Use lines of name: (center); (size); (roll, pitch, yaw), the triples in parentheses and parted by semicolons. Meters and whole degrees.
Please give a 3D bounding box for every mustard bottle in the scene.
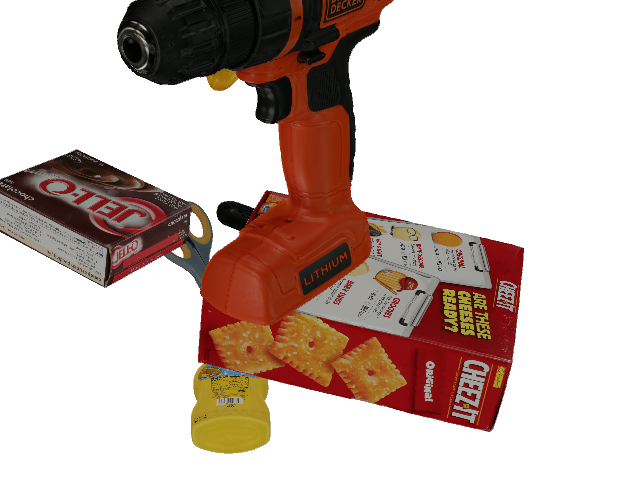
mustard bottle: (-0.114, 0.192, 1.358); (0.096, 0.058, 0.191); (-3, 26, -3)

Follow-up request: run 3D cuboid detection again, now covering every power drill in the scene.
power drill: (-0.024, -0.054, 0.532); (0.057, 0.188, 0.184); (24, 37, 31)

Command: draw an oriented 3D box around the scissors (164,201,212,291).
scissors: (-0.125, 0.037, 1.237); (0.016, 0.201, 0.096); (-28, 16, 40)

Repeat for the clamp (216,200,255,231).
clamp: (0.011, 0.021, 1.021); (0.209, 0.036, 0.164); (8, 29, -16)

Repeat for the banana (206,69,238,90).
banana: (-0.052, -0.174, 0.980); (0.070, 0.037, 0.197); (41, 32, 20)

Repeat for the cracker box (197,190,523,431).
cracker box: (0.035, 0.047, 0.793); (0.214, 0.072, 0.164); (13, 30, 7)

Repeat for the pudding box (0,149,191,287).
pudding box: (-0.161, -0.018, 0.747); (0.114, 0.039, 0.089); (23, 29, 23)
